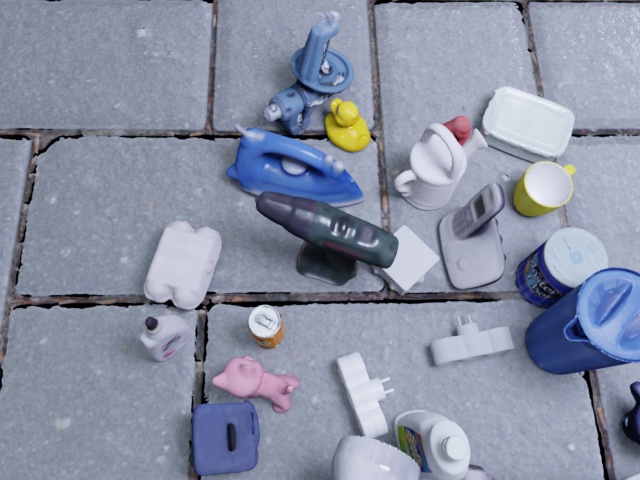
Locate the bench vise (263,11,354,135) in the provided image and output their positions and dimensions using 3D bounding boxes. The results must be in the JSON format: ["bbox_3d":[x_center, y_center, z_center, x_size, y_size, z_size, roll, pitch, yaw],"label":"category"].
[{"bbox_3d":[-0.011,-0.295,1.038,0.121,0.220,0.207,25,71,7],"label":"bench vise"}]

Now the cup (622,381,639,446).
[{"bbox_3d":[0.520,0.285,0.915,0.092,0.095,0.117,-27,73,-11],"label":"cup"}]

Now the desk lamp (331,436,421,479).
[{"bbox_3d":[0.047,0.384,0.798,0.118,0.213,0.203,23,71,7],"label":"desk lamp"}]

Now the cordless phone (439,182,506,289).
[{"bbox_3d":[0.270,-0.005,0.962,0.094,0.185,0.147,-9,71,-5],"label":"cordless phone"}]

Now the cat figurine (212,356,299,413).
[{"bbox_3d":[-0.099,0.223,0.902,0.127,0.118,0.067,16,70,4],"label":"cat figurine"}]

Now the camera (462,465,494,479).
[{"bbox_3d":[0.266,0.417,0.854,0.137,0.101,0.143,7,70,1],"label":"camera"}]

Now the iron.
[{"bbox_3d":[-0.037,-0.137,1.022,0.258,0.141,0.119,16,70,4],"label":"iron"}]

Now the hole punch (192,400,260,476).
[{"bbox_3d":[-0.144,0.304,0.885,0.101,0.091,0.108,-5,70,-4],"label":"hole punch"}]

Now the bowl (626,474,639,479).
[{"bbox_3d":[0.497,0.443,0.867,0.167,0.075,0.167,1,70,-2],"label":"bowl"}]

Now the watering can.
[{"bbox_3d":[0.209,-0.140,1.004,0.101,0.194,0.173,38,73,11],"label":"watering can"}]

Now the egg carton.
[{"bbox_3d":[-0.234,0.042,0.988,0.107,0.069,0.150,13,70,3],"label":"egg carton"}]

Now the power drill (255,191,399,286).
[{"bbox_3d":[0.009,0.003,0.937,0.229,0.208,0.076,16,70,4],"label":"power drill"}]

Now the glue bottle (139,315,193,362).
[{"bbox_3d":[-0.248,0.145,0.895,0.037,0.173,0.078,41,74,12],"label":"glue bottle"}]

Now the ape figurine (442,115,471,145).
[{"bbox_3d":[0.257,-0.200,1.082,0.078,0.092,0.076,-34,75,-13],"label":"ape figurine"}]

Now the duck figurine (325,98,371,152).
[{"bbox_3d":[0.054,-0.224,1.086,0.077,0.086,0.104,-37,75,-14],"label":"duck figurine"}]
